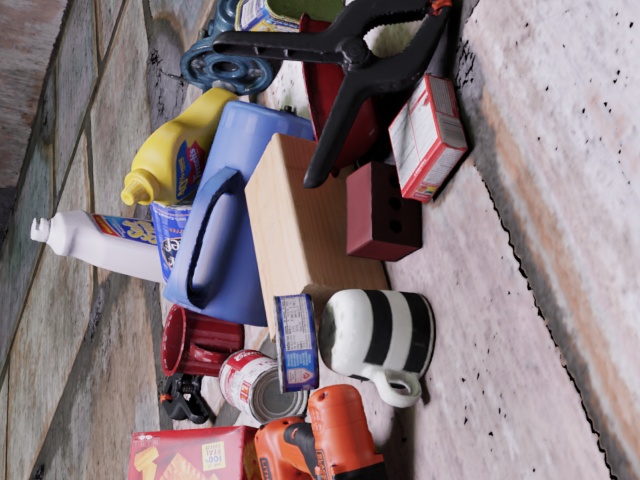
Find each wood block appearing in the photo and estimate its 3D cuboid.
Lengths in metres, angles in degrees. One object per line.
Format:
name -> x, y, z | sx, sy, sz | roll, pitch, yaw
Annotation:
wood block -> -0.006, 0.001, 1.056 | 0.206, 0.090, 0.090 | -103, 33, -43

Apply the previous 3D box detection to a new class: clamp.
clamp -> 0.031, -0.148, 0.939 | 0.036, 0.210, 0.164 | 97, 148, -76
clamp -> -0.179, 0.208, 1.437 | 0.172, 0.039, 0.120 | 127, 151, -55

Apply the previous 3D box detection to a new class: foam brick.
foam brick -> 0.057, -0.025, 0.968 | 0.051, 0.052, 0.078 | 144, 130, -59

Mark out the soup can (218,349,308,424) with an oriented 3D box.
soup can -> -0.062, 0.159, 1.148 | 0.102, 0.068, 0.068 | -169, 90, -66

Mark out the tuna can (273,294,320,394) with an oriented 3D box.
tuna can -> -0.021, 0.090, 0.929 | 0.086, 0.033, 0.086 | 175, 90, -86

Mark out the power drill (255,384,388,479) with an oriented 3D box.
power drill -> 0.006, 0.224, 0.954 | 0.188, 0.057, 0.184 | 154, 106, -65

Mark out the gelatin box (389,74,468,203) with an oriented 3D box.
gelatin box -> 0.094, -0.090, 0.936 | 0.073, 0.030, 0.089 | 123, 151, -43

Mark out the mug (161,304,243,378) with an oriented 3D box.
mug -> -0.142, 0.131, 1.327 | 0.117, 0.081, 0.093 | -160, 81, -67

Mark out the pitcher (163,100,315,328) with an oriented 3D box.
pitcher -> -0.089, -0.030, 1.200 | 0.149, 0.144, 0.243 | -153, 78, -71

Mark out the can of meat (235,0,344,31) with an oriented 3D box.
can of meat -> -0.033, -0.255, 1.211 | 0.084, 0.102, 0.057 | -18, 64, 62

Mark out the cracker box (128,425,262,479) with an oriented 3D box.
cracker box -> -0.136, 0.314, 1.164 | 0.164, 0.072, 0.213 | -9, 68, 31

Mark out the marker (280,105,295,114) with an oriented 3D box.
marker -> -0.051, -0.103, 1.292 | 0.020, 0.020, 0.121 | -151, 73, -66

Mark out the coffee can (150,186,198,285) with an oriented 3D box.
coffee can -> -0.155, -0.014, 1.328 | 0.103, 0.102, 0.140 | -111, 14, -51

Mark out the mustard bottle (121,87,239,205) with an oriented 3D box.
mustard bottle -> -0.161, -0.095, 1.222 | 0.191, 0.058, 0.096 | -45, -27, -43

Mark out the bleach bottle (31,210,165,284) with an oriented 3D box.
bleach bottle -> -0.256, 0.010, 1.423 | 0.102, 0.250, 0.068 | -114, 40, -53

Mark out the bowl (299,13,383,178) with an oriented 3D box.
bowl -> 0.025, -0.143, 1.032 | 0.162, 0.055, 0.162 | -9, -90, -80
